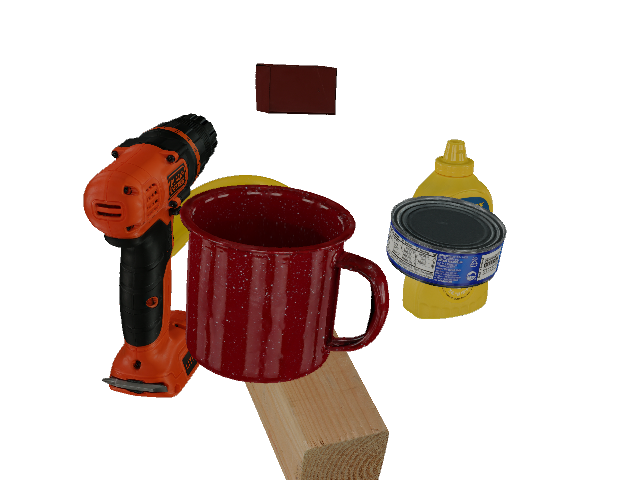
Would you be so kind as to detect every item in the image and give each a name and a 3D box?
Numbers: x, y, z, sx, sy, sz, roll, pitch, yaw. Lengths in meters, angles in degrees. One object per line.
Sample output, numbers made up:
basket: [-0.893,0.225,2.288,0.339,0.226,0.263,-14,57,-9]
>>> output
foam brick: [-0.027,-0.163,1.152,0.078,0.051,0.053,-1,12,-19]
power drill: [-0.119,0.008,0.805,0.057,0.188,0.184,5,23,14]
banana: [-0.098,-0.024,1.028,0.198,0.069,0.037,-13,18,30]
mustard bottle: [0.140,-0.014,1.149,0.096,0.192,0.058,-8,22,-24]
wood block: [-0.015,0.158,1.112,0.090,0.090,0.206,-9,43,-20]
tuna can: [0.093,0.001,0.793,0.086,0.034,0.086,6,28,-3]
mug: [-0.020,0.026,0.573,0.117,0.081,0.093,12,24,15]
